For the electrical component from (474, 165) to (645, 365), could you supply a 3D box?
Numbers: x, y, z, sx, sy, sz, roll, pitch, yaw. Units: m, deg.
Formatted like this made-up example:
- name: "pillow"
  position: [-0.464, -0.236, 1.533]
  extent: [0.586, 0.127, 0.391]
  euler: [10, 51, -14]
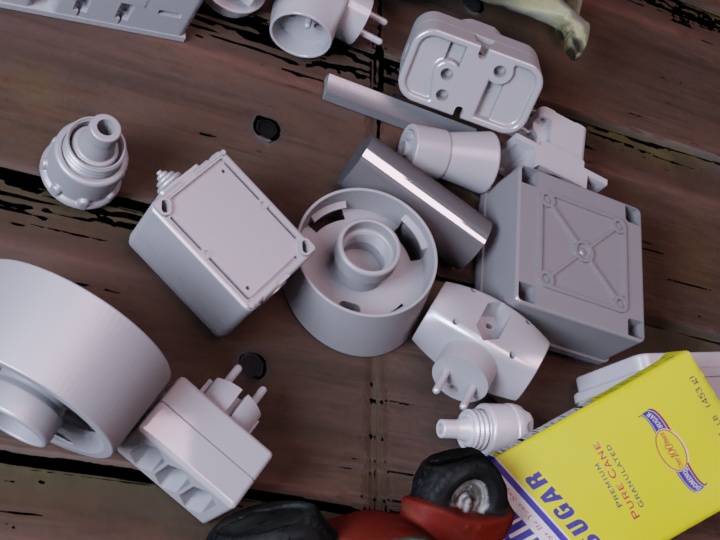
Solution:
- name: "electrical component"
  position: [0.138, -0.002, 0.747]
  extent: [0.109, 0.056, 0.108]
  euler: [18, 61, -22]

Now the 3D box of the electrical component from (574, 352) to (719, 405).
- name: "electrical component"
  position: [0.212, 0.092, 0.732]
  extent: [0.113, 0.078, 0.057]
  euler: [1, 71, -29]

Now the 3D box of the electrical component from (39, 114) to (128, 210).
- name: "electrical component"
  position: [-0.152, -0.066, 0.610]
  extent: [0.048, 0.062, 0.048]
  euler: [12, 63, -24]

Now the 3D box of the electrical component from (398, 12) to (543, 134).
- name: "electrical component"
  position: [0.078, -0.142, 0.764]
  extent: [0.095, 0.053, 0.059]
  euler: [19, 29, -6]

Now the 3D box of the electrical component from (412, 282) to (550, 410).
- name: "electrical component"
  position: [0.070, 0.056, 0.675]
  extent: [0.077, 0.043, 0.079]
  euler: [31, 45, 5]

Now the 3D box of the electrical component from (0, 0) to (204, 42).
- name: "electrical component"
  position: [-0.190, -0.217, 0.659]
  extent: [0.186, 0.060, 0.105]
  euler: [5, 66, -27]

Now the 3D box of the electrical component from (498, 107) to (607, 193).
- name: "electrical component"
  position: [0.138, -0.081, 0.792]
  extent: [0.081, 0.042, 0.063]
  euler: [25, 57, -18]

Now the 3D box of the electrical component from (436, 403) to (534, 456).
- name: "electrical component"
  position: [0.078, 0.101, 0.679]
  extent: [0.061, 0.035, 0.035]
  euler: [5, 66, -24]

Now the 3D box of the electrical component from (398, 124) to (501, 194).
- name: "electrical component"
  position: [0.059, -0.080, 0.748]
  extent: [0.065, 0.044, 0.044]
  euler: [8, 65, -21]

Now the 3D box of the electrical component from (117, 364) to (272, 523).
- name: "electrical component"
  position: [-0.080, 0.085, 0.590]
  extent: [0.066, 0.047, 0.076]
  euler: [42, 55, -6]

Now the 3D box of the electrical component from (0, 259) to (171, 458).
- name: "electrical component"
  position: [-0.156, 0.051, 0.530]
  extent: [0.108, 0.108, 0.060]
  euler: [34, 62, -11]

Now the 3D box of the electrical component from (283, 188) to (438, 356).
- name: "electrical component"
  position: [0.000, 0.000, 0.679]
  extent: [0.099, 0.064, 0.099]
  euler: [6, 62, -12]

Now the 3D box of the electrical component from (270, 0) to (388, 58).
- name: "electrical component"
  position: [-0.017, -0.183, 0.750]
  extent: [0.079, 0.043, 0.077]
  euler: [24, 58, -18]

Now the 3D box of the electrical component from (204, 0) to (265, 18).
- name: "electrical component"
  position: [-0.079, -0.201, 0.716]
  extent: [0.066, 0.055, 0.048]
  euler: [36, 55, -10]

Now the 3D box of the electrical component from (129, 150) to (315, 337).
- name: "electrical component"
  position: [-0.087, -0.018, 0.625]
  extent: [0.096, 0.061, 0.061]
  euler: [47, 55, -3]
